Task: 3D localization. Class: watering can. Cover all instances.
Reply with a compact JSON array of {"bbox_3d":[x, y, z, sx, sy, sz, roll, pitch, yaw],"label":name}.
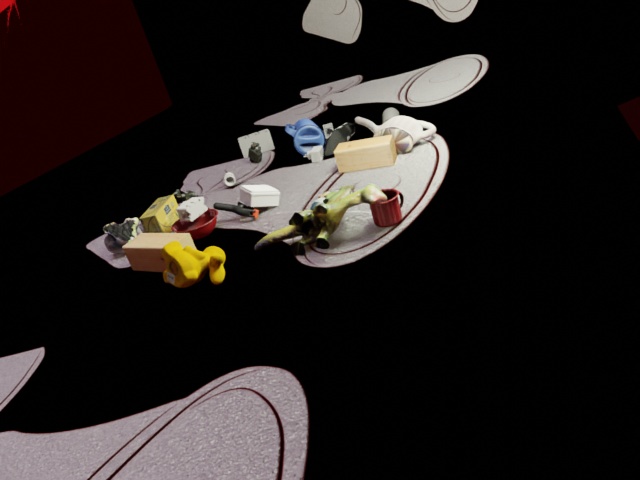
[{"bbox_3d":[0.267,-0.418,1.987,0.348,0.102,0.229,9,35,24],"label":"watering can"}]

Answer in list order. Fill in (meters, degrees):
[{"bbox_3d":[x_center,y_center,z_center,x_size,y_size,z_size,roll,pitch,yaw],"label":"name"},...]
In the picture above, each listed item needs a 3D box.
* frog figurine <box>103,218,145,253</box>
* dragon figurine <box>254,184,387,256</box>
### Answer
[{"bbox_3d":[-0.672,-0.005,1.776,0.139,0.123,0.157,-41,-2,-26],"label":"frog figurine"},{"bbox_3d":[0.004,-0.073,1.457,0.407,0.121,0.247,-13,22,40],"label":"dragon figurine"}]
